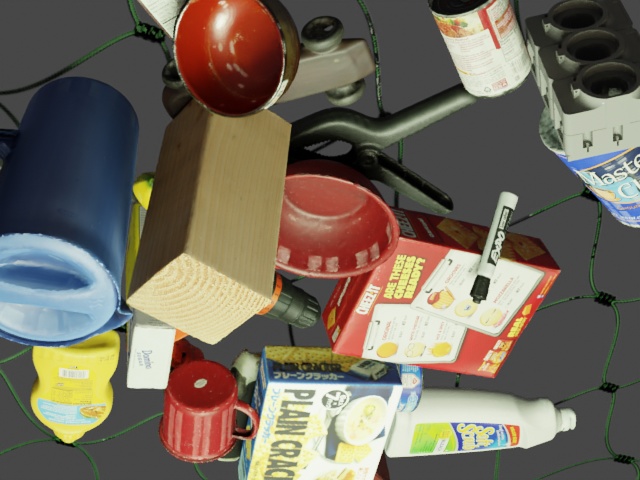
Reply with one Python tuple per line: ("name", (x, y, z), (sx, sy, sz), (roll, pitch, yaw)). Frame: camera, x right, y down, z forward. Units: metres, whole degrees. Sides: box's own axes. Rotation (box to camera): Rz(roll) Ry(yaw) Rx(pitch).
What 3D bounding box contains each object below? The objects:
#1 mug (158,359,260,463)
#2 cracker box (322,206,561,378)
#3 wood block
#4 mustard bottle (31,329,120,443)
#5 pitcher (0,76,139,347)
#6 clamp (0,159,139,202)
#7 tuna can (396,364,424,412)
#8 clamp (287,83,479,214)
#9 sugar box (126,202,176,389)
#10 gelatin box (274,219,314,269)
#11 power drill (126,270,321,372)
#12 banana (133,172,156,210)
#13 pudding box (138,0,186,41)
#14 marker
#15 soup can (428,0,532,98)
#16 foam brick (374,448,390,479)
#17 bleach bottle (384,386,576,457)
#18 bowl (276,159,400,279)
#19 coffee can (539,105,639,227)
("mug", (-0.124, 0.193, 1.201), (0.117, 0.093, 0.081), (17, 132, 9))
("cracker box", (0.131, 0.059, 1.178), (0.213, 0.072, 0.164), (12, 122, -23))
("wood block", (-0.093, -0.027, 0.932), (0.090, 0.206, 0.090), (29, 134, -27))
("mustard bottle", (-0.293, 0.178, 1.268), (0.096, 0.058, 0.192), (5, 132, -12))
("pitcher", (-0.236, -0.040, 0.938), (0.145, 0.243, 0.149), (-6, 133, 6))
("clamp", (-0.267, -0.042, 1.063), (0.171, 0.120, 0.039), (43, 161, -24))
("tuna can", (0.096, 0.165, 1.285), (0.033, 0.086, 0.086), (3, 133, -13))
("clamp", (0.052, -0.084, 1.077), (0.210, 0.036, 0.164), (-4, 135, 0))
("sugar box", (-0.174, 0.054, 1.084), (0.048, 0.176, 0.093), (5, 132, -12))
("gelatin box", (-0.007, 0.001, 1.156), (0.089, 0.030, 0.073), (9, 132, -15))
("power drill", (-0.116, 0.091, 1.212), (0.184, 0.057, 0.188), (30, 122, -30))
("banana", (-0.131, -0.015, 1.072), (0.037, 0.070, 0.197), (-45, 136, -1))
("pudding box", (-0.111, -0.224, 0.926), (0.090, 0.039, 0.113), (-27, 129, 17))
("marker", (0.179, 0.009, 1.107), (0.020, 0.121, 0.020), (18, 170, 3))
("soup can", (0.147, -0.188, 0.970), (0.068, 0.068, 0.102), (-21, 132, 13))
("foam brick", (0.056, 0.296, 1.410), (0.051, 0.078, 0.053), (-27, 131, 15))
("bleach bottle", (0.209, 0.230, 1.378), (0.250, 0.068, 0.103), (0, 133, -10))
("bowl", (0.001, -0.030, 1.064), (0.162, 0.055, 0.162), (5, 142, 4))
("coffee can", (0.298, -0.091, 1.056), (0.103, 0.103, 0.140), (-35, 128, 23))
